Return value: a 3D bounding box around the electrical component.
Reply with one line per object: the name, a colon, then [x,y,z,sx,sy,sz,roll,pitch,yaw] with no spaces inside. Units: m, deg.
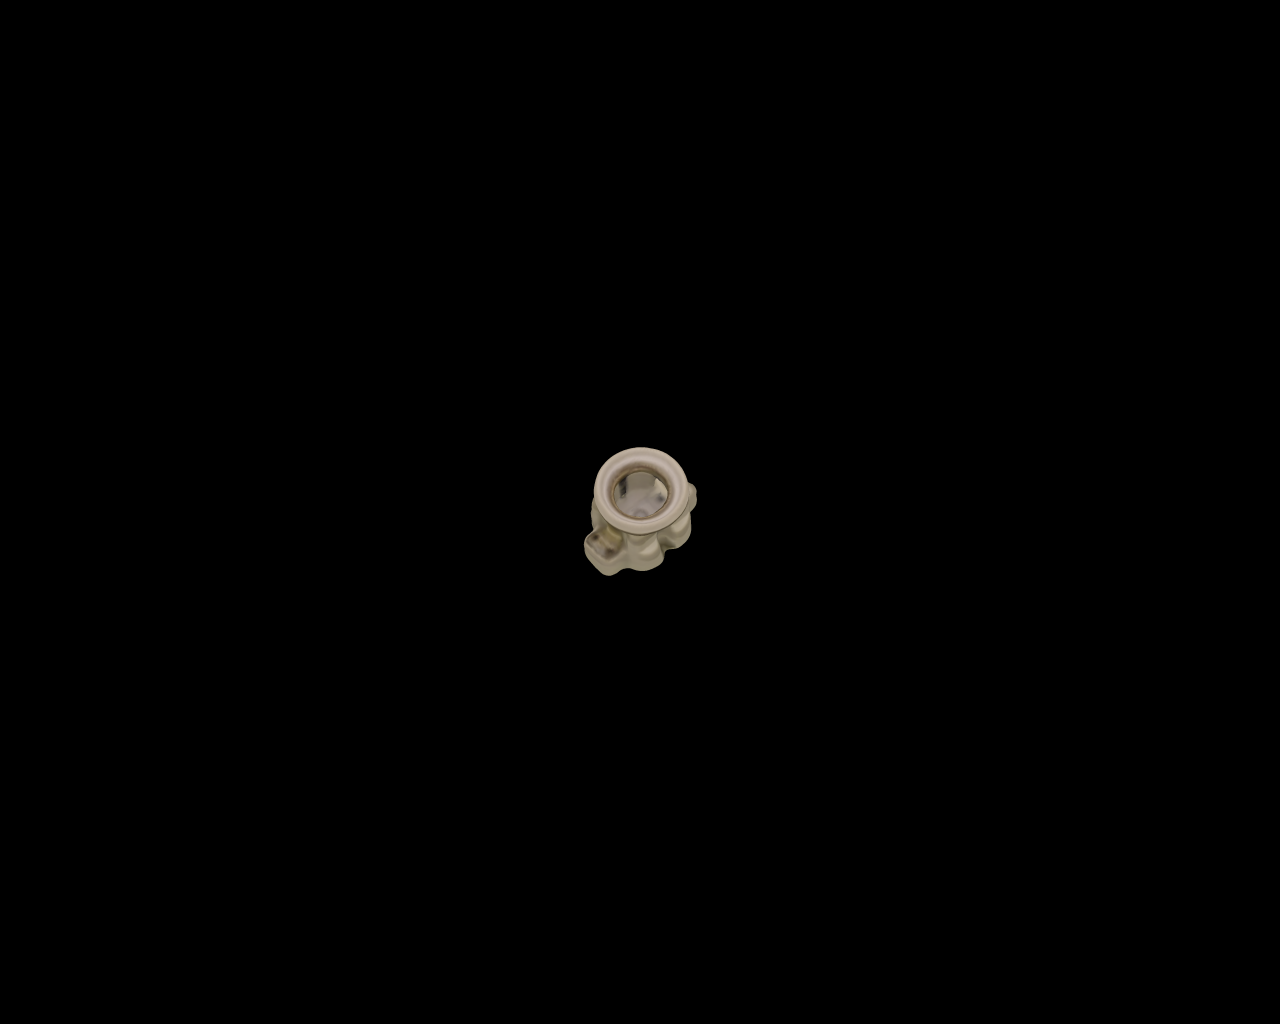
electrical component: [0.001,-0.003,0.650,0.078,0.058,0.056,-38,-21,-18]
